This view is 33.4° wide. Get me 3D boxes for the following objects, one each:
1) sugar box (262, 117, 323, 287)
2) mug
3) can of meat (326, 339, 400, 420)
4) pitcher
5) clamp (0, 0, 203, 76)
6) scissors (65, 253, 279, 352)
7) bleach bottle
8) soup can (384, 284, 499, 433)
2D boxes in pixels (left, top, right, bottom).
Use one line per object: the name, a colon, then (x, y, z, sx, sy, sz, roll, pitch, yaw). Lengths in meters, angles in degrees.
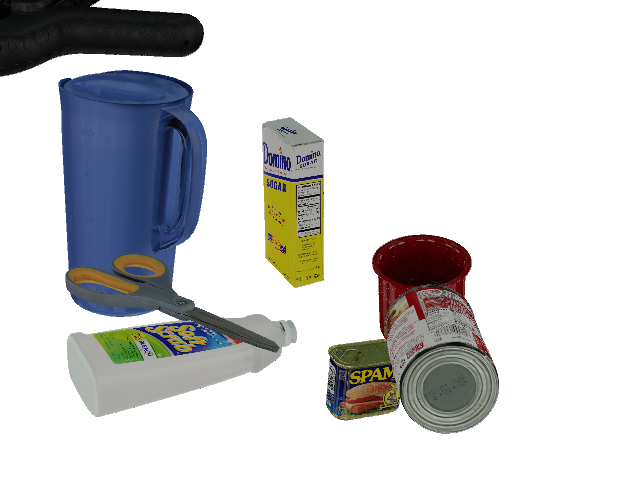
sugar box: (-0.032, -0.044, 1.236, 0.048, 0.176, 0.093, -14, 27, -22)
mug: (0.099, 0.059, 1.008, 0.093, 0.081, 0.117, -9, 33, -9)
can of meat: (0.059, 0.183, 1.397, 0.102, 0.084, 0.057, -5, 25, -22)
pitcher: (-0.196, -0.045, 1.099, 0.145, 0.243, 0.149, 2, 22, -10)
clamp: (-0.167, -0.129, 0.616, 0.171, 0.039, 0.120, -10, 31, -29)
scissors: (-0.113, 0.047, 0.885, 0.202, 0.016, 0.096, 13, 25, 15)
bleach bottle: (-0.147, 0.124, 1.195, 0.250, 0.068, 0.103, -11, 32, -27)
soup can: (0.083, 0.080, 0.744, 0.068, 0.068, 0.102, 0, 20, -2)
